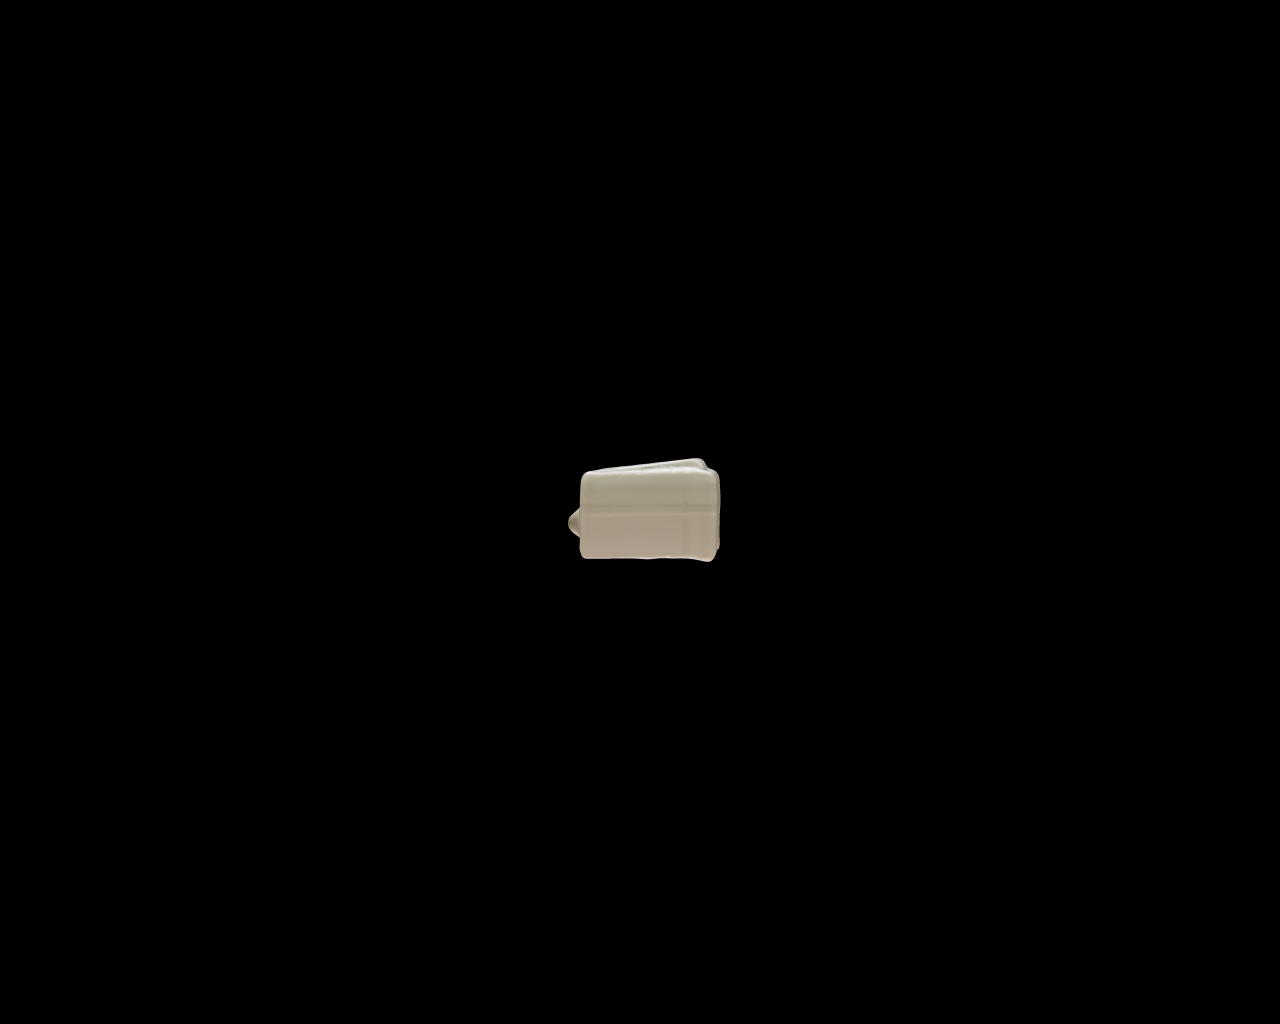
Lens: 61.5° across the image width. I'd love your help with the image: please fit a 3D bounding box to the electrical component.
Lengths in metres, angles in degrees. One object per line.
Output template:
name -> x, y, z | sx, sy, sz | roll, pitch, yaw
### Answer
electrical component -> 0.001, -0.003, 0.650 | 0.096, 0.061, 0.062 | 0, 4, 7
